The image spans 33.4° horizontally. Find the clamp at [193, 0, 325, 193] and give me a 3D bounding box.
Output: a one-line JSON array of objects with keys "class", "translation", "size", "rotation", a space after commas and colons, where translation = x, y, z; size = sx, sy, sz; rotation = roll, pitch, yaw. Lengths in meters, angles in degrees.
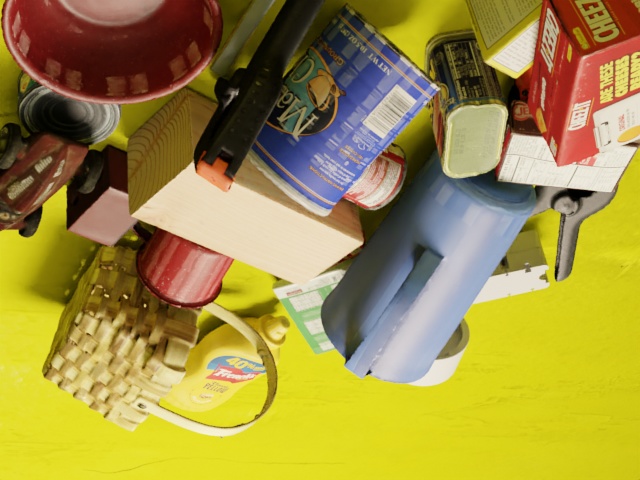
[{"class": "clamp", "translation": [-0.058, -0.107, 0.813], "size": [0.036, 0.209, 0.165], "rotation": [32, 138, -15]}]

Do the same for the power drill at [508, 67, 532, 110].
[{"class": "power drill", "translation": [0.262, -0.125, 0.946], "size": [0.187, 0.057, 0.184], "rotation": [2, 152, 3]}]

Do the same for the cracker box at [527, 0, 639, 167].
[{"class": "cracker box", "translation": [0.266, -0.152, 0.782], "size": [0.213, 0.072, 0.164], "rotation": [-20, 156, -2]}]

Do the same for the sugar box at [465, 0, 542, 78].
[{"class": "sugar box", "translation": [0.188, -0.212, 0.797], "size": [0.048, 0.093, 0.177], "rotation": [20, 137, -38]}]

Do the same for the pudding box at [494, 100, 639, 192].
[{"class": "pudding box", "translation": [0.215, -0.081, 0.938], "size": [0.113, 0.039, 0.090], "rotation": [7, 156, 2]}]

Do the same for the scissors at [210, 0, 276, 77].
[{"class": "scissors", "translation": [-0.022, -0.211, 0.803], "size": [0.016, 0.096, 0.202], "rotation": [33, 102, -10]}]

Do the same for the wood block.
[{"class": "wood block", "translation": [-0.067, -0.044, 0.984], "size": [0.205, 0.090, 0.091], "rotation": [24, 133, -38]}]

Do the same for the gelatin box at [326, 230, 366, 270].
[{"class": "gelatin box", "translation": [-0.007, 0.001, 1.115], "size": [0.089, 0.030, 0.073], "rotation": [-27, 141, 24]}]

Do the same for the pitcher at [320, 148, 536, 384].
[{"class": "pitcher", "translation": [0.105, 0.025, 1.053], "size": [0.144, 0.149, 0.243], "rotation": [7, 131, -30]}]

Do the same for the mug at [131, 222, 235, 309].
[{"class": "mug", "translation": [-0.134, 0.000, 1.045], "size": [0.117, 0.093, 0.082], "rotation": [36, 130, 1]}]

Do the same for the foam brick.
[{"class": "foam brick", "translation": [-0.195, -0.041, 0.991], "size": [0.051, 0.053, 0.078], "rotation": [21, 135, -36]}]

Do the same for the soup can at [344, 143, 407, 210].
[{"class": "soup can", "translation": [0.021, -0.076, 0.976], "size": [0.102, 0.068, 0.069], "rotation": [24, 133, -38]}]

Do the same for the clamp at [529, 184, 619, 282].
[{"class": "clamp", "translation": [0.236, -0.042, 1.081], "size": [0.120, 0.039, 0.172], "rotation": [18, 119, -13]}]

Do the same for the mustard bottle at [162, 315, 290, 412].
[{"class": "mustard bottle", "translation": [-0.104, 0.140, 1.268], "size": [0.096, 0.058, 0.192], "rotation": [23, 134, -38]}]

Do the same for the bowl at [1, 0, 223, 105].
[{"class": "bowl", "translation": [-0.155, -0.176, 0.802], "size": [0.162, 0.055, 0.162], "rotation": [-6, 146, -4]}]

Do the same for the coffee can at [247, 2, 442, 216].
[{"class": "coffee can", "translation": [0.013, -0.104, 0.862], "size": [0.140, 0.103, 0.102], "rotation": [-48, 135, 11]}]

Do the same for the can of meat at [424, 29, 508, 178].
[{"class": "can of meat", "translation": [0.126, -0.116, 0.929], "size": [0.057, 0.084, 0.102], "rotation": [-8, 146, -2]}]

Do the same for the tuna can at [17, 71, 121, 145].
[{"class": "tuna can", "translation": [-0.210, -0.116, 0.894], "size": [0.086, 0.034, 0.086], "rotation": [-6, 145, -4]}]
